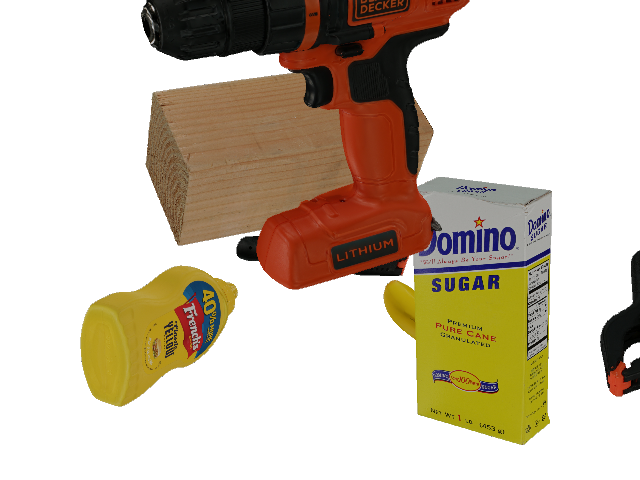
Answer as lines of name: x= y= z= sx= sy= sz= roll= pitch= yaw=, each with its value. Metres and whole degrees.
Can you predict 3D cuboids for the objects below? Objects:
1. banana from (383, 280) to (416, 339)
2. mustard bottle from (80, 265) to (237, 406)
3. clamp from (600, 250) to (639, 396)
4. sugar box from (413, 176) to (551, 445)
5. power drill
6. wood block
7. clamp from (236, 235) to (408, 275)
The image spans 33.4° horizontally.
banana: x=0.118 y=0.084 z=1.029 sx=0.069 sy=0.037 sz=0.198 roll=1 pitch=18 yaw=-45
mustard bottle: x=-0.139 y=0.076 z=0.998 sx=0.058 sy=0.096 sz=0.191 roll=11 pitch=21 yaw=29
clamp: x=0.301 y=0.071 z=0.971 sx=0.171 sy=0.039 sz=0.120 roll=-34 pitch=38 yaw=-26
sugar box: x=0.113 y=0.048 z=0.756 sx=0.093 sy=0.176 sz=0.048 roll=10 pitch=23 yaw=38
power drill: x=-0.001 y=-0.068 z=0.582 sx=0.184 sy=0.188 sz=0.057 roll=-15 pitch=35 yaw=-21
wood block: x=-0.027 y=-0.074 z=0.862 sx=0.205 sy=0.091 sz=0.090 roll=-11 pitch=-35 yaw=-22
clamp: x=-0.003 y=0.006 z=1.178 sx=0.210 sy=0.036 sz=0.164 roll=16 pitch=19 yaw=-5
